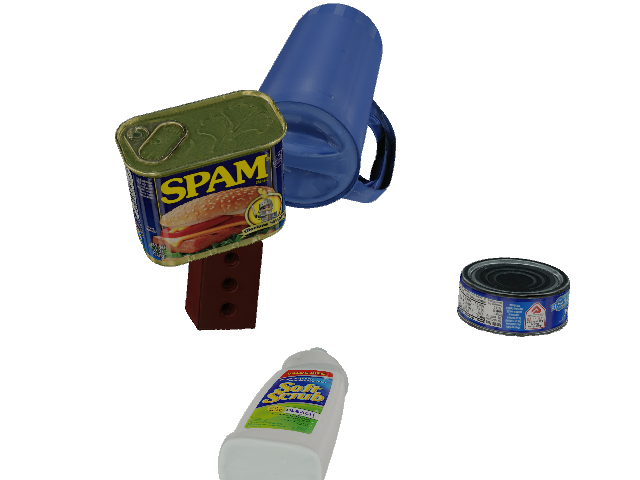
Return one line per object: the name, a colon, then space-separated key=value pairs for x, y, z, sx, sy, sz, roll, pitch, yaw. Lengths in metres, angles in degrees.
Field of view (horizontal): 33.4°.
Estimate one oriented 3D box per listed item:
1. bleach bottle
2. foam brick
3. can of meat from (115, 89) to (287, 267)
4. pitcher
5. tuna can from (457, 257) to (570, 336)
bleach bottle: x=-0.029 y=0.174 z=1.099 sx=0.102 sy=0.068 sz=0.250 roll=5 pitch=19 yaw=6
foam brick: x=-0.083 y=0.031 z=0.905 sx=0.053 sy=0.078 sz=0.051 roll=0 pitch=15 yaw=-19
can of meat: x=-0.072 y=-0.038 z=0.676 sx=0.102 sy=0.084 sz=0.057 roll=-16 pitch=47 yaw=-15
pitcher: x=0.006 y=-0.151 z=1.163 sx=0.145 sy=0.149 sz=0.242 roll=-3 pitch=39 yaw=17
tuna can: x=0.150 y=0.042 z=0.830 sx=0.086 sy=0.034 sz=0.086 roll=1 pitch=19 yaw=0
